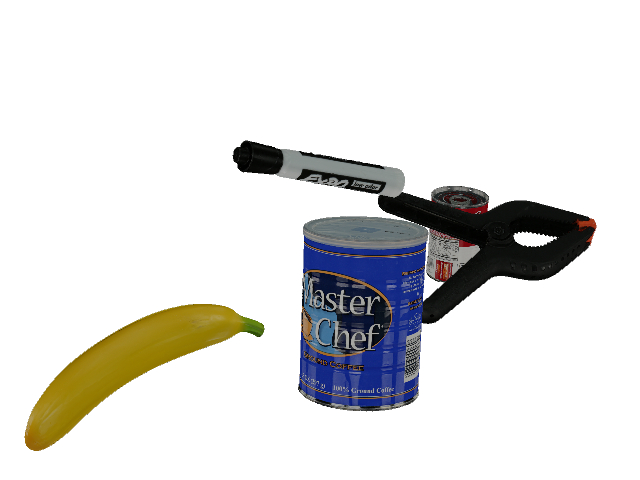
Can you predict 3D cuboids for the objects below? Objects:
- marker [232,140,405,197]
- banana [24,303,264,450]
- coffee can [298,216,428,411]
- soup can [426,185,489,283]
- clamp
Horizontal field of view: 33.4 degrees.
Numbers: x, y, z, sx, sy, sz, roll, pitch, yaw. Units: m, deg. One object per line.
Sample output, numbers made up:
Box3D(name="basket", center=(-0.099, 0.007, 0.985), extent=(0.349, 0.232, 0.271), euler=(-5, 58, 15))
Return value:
Box3D(name="marker", center=(0.000, -0.044, 0.655), extent=(0.120, 0.020, 0.020), euler=(8, -4, -35))
Box3D(name="banana", center=(-0.138, 0.093, 0.779), extent=(0.198, 0.069, 0.037), euler=(-26, 38, -1))
Box3D(name="coffee can", center=(0.034, 0.058, 0.885), extent=(0.103, 0.140, 0.103), euler=(2, 12, -1))
Box3D(name="soup can", center=(0.161, -0.006, 1.268), extent=(0.068, 0.102, 0.068), euler=(2, 22, -1))
Box3D(name="clamp", center=(0.168, 0.011, 1.036), extent=(0.210, 0.164, 0.036), euler=(-2, -42, -5))
